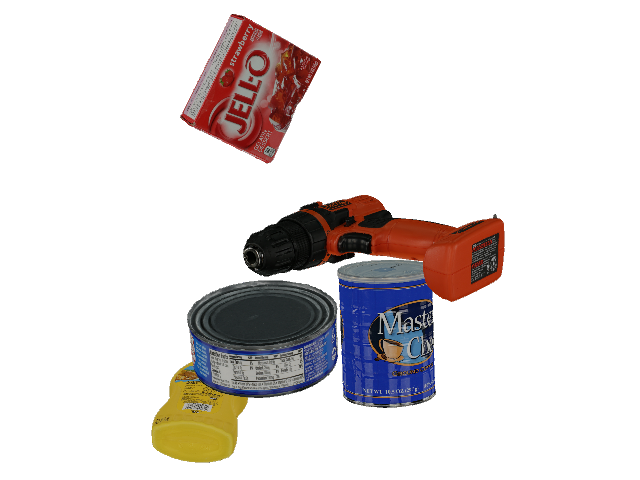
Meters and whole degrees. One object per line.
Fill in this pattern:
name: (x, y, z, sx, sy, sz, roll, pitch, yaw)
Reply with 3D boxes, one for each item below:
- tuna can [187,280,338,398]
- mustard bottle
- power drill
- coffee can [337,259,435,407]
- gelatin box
tuna can: (-0.032, 0.055, 0.613, 0.086, 0.034, 0.086, -3, 22, 1)
mustard bottle: (-0.137, 0.190, 1.288, 0.096, 0.058, 0.191, 4, 24, 4)
power drill: (0.050, 0.005, 0.928, 0.188, 0.057, 0.184, 12, 22, 35)
coffee can: (0.072, 0.098, 1.156, 0.103, 0.140, 0.103, -2, 9, 0)
gelatin box: (-0.052, -0.113, 0.797, 0.073, 0.089, 0.030, 24, 5, -33)
